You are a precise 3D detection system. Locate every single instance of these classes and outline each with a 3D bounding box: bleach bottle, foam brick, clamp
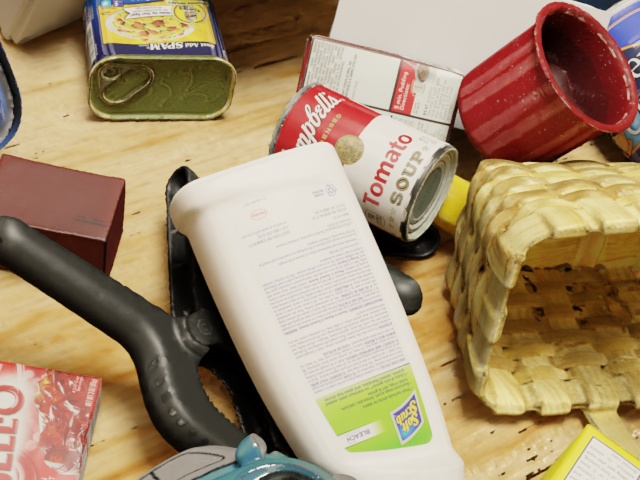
[{"bbox_3d":[0.007,0.077,0.584,0.102,0.068,0.251,-19,81,-16],"label":"bleach bottle"},{"bbox_3d":[-0.163,-0.011,0.656,0.078,0.051,0.053,12,51,-4],"label":"foam brick"},{"bbox_3d":[-0.004,0.001,0.677,0.171,0.039,0.120,12,16,-1],"label":"clamp"},{"bbox_3d":[-0.084,0.055,0.593,0.164,0.036,0.210,-13,70,-52],"label":"clamp"}]

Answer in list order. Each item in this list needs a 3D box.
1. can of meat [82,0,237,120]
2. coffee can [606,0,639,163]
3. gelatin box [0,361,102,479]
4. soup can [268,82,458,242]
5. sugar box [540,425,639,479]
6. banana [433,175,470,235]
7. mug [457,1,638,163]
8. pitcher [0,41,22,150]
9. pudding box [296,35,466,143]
[{"bbox_3d":[-0.118,-0.135,0.763,0.102,0.057,0.084,-2,51,-17],"label":"can of meat"},{"bbox_3d":[0.265,-0.103,0.805,0.102,0.103,0.140,-16,58,-25],"label":"coffee can"},{"bbox_3d":[-0.162,0.111,0.573,0.073,0.030,0.089,10,50,-6],"label":"gelatin box"},{"bbox_3d":[0.027,-0.049,0.676,0.102,0.068,0.068,28,50,20],"label":"soup can"},{"bbox_3d":[0.096,0.182,0.541,0.048,0.093,0.176,38,52,17],"label":"sugar box"},{"bbox_3d":[0.136,-0.029,0.739,0.197,0.070,0.037,8,12,-25],"label":"banana"},{"bbox_3d":[0.147,-0.103,0.701,0.093,0.082,0.117,35,50,-20],"label":"mug"},{"bbox_3d":[-0.280,-0.129,0.594,0.145,0.243,0.149,-17,10,7],"label":"pitcher"},{"bbox_3d":[0.037,-0.087,0.743,0.113,0.090,0.039,13,11,-2],"label":"pudding box"}]
